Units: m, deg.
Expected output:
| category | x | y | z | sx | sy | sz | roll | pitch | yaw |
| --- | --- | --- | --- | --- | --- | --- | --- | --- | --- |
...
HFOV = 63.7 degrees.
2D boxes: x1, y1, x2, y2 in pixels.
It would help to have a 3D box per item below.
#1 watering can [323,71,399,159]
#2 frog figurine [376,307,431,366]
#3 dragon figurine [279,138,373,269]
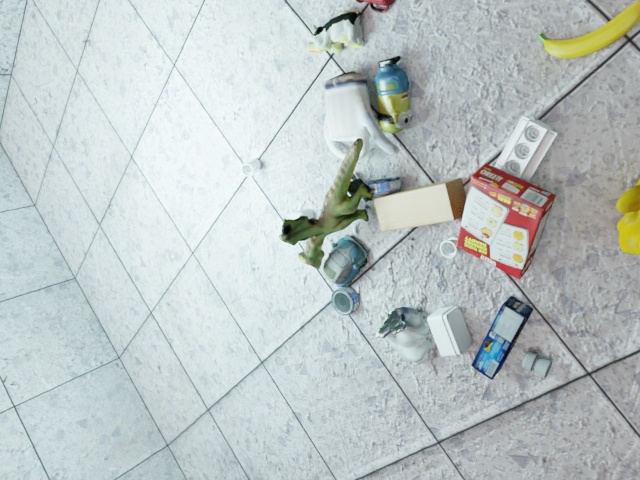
| category | x | y | z | sx | sy | sz | roll | pitch | yaw |
| --- | --- | --- | --- | --- | --- | --- | --- | --- | --- |
| watering can | 0.093 | -0.310 | 1.291 | 0.349 | 0.104 | 0.222 | 18 | 117 | 63 |
| frog figurine | 0.247 | 0.259 | 1.391 | 0.158 | 0.126 | 0.135 | 37 | 125 | -20 |
| dragon figurine | 0.004 | -0.066 | 1.309 | 0.124 | 0.245 | 0.400 | 42 | 153 | 28 |
